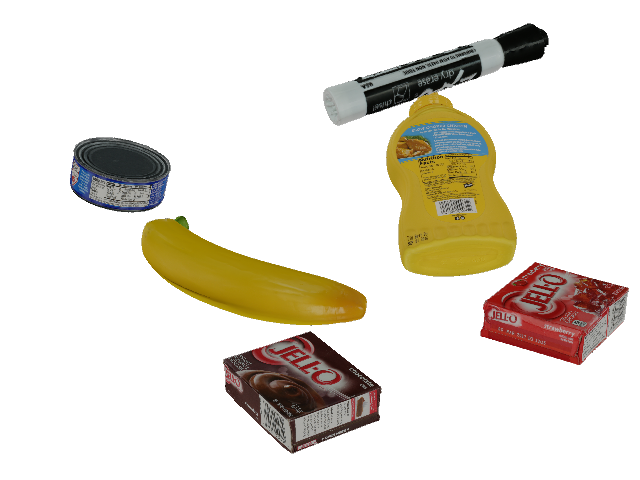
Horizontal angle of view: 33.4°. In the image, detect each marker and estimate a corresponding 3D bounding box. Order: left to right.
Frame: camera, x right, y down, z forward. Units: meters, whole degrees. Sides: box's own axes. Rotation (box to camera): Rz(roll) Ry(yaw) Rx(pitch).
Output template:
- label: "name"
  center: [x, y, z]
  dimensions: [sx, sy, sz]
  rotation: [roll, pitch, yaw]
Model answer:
- label: "marker"
  center: [0.060, -0.084, 0.530]
  dimensions: [0.121, 0.020, 0.020]
  rotation: [-20, 5, -15]

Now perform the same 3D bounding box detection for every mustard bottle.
- label: "mustard bottle"
  center: [0.107, -0.061, 0.934]
  dimensions: [0.096, 0.191, 0.058]
  rotation: [-6, -36, 0]

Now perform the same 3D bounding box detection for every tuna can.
- label: "tuna can"
  center: [-0.178, -0.059, 0.948]
  dimensions: [0.086, 0.034, 0.086]
  rotation: [13, 26, -6]

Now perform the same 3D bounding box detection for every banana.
- label: "banana"
  center: [-0.060, 0.017, 0.697]
  dimensions: [0.069, 0.037, 0.198]
  rotation: [-26, 35, -36]

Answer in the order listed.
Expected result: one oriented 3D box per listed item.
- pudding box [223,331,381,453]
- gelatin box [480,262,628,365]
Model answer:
- label: "pudding box"
  center: [-0.017, 0.125, 0.896]
  dimensions: [0.089, 0.039, 0.114]
  rotation: [-16, 31, -29]
- label: "gelatin box"
  center: [0.164, 0.049, 0.744]
  dimensions: [0.073, 0.030, 0.089]
  rotation: [16, 26, 31]
